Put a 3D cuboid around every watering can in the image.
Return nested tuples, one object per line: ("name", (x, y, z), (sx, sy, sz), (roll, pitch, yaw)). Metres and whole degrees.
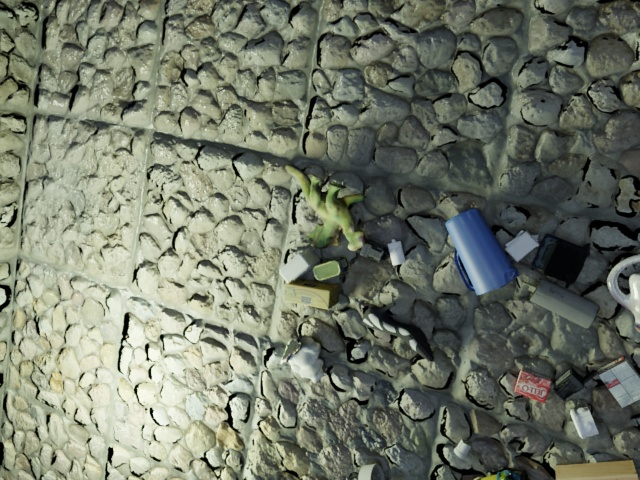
("watering can", (0.949, 0.137, 1.342), (0.346, 0.104, 0.224), (-6, 92, 23))

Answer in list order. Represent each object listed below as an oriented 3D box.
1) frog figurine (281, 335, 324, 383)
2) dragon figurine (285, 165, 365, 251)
("frog figurine", (-0.042, 0.412, 1.796), (0.158, 0.124, 0.136), (36, 100, -21))
("dragon figurine", (0.005, -0.087, 1.731), (0.414, 0.122, 0.240), (27, 106, 37))
